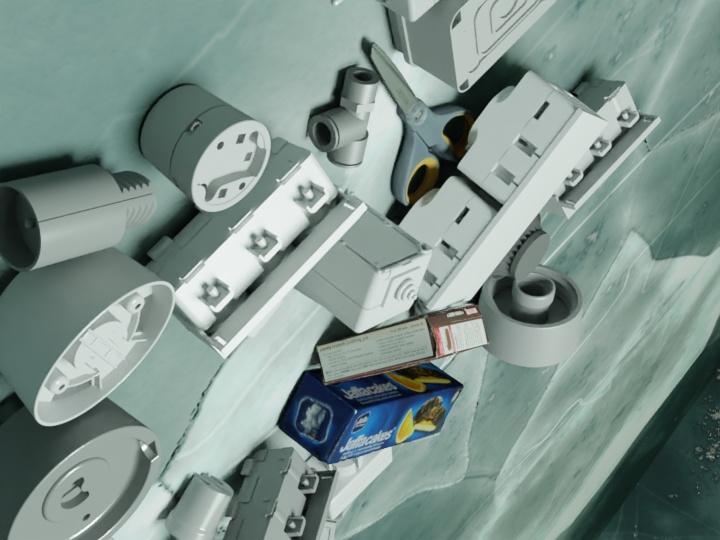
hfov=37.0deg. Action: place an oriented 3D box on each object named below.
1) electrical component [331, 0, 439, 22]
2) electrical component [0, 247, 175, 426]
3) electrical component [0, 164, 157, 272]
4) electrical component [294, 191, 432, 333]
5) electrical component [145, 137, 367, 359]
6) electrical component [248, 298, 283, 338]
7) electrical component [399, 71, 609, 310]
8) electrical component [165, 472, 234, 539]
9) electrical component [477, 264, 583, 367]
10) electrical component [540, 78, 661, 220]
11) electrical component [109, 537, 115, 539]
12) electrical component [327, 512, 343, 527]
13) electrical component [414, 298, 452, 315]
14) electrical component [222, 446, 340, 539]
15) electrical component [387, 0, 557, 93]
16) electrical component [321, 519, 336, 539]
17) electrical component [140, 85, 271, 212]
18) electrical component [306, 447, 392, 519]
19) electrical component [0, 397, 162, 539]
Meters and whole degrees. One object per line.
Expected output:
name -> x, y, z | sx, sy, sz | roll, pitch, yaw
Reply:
electrical component -> 0.009, -0.176, 0.596 | 0.076, 0.047, 0.083 | -44, 153, -19
electrical component -> -0.147, 0.034, 0.578 | 0.099, 0.064, 0.099 | -39, 150, -27
electrical component -> -0.138, -0.030, 0.537 | 0.081, 0.043, 0.043 | -21, 140, -48
electrical component -> 0.000, 0.000, 0.743 | 0.062, 0.096, 0.061 | -23, 141, -46
electrical component -> -0.067, -0.017, 0.647 | 0.121, 0.079, 0.063 | -47, 132, -13
electrical component -> -0.067, 0.009, 0.708 | 0.078, 0.040, 0.040 | -52, 154, -3
electrical component -> 0.105, -0.063, 0.848 | 0.186, 0.060, 0.105 | -54, 164, 16
electrical component -> -0.124, 0.186, 0.836 | 0.046, 0.040, 0.040 | -62, 154, 4
electrical component -> 0.168, 0.037, 1.063 | 0.108, 0.108, 0.060 | -33, 142, -35
electrical component -> 0.197, -0.112, 0.961 | 0.121, 0.079, 0.063 | -45, 124, -17
electrical component -> -0.197, 0.208, 0.722 | 0.078, 0.058, 0.057 | -42, 149, -22
electrical component -> -0.048, 0.253, 1.043 | 0.040, 0.040, 0.078 | -5, 127, -57
electrical component -> 0.065, 0.032, 0.963 | 0.035, 0.035, 0.061 | -42, 150, -22
electrical component -> -0.072, 0.208, 0.865 | 0.063, 0.079, 0.121 | 57, 36, -35
electrical component -> 0.074, -0.181, 0.686 | 0.113, 0.057, 0.078 | -46, 153, -15
electrical component -> -0.062, 0.232, 0.956 | 0.064, 0.081, 0.042 | -63, 163, -81
electrical component -> -0.084, -0.067, 0.577 | 0.055, 0.047, 0.055 | -39, 151, -27
electrical component -> -0.016, 0.172, 0.988 | 0.083, 0.047, 0.075 | -41, 152, -23
electrical component -> -0.178, 0.118, 0.634 | 0.108, 0.060, 0.108 | -39, 151, -27
